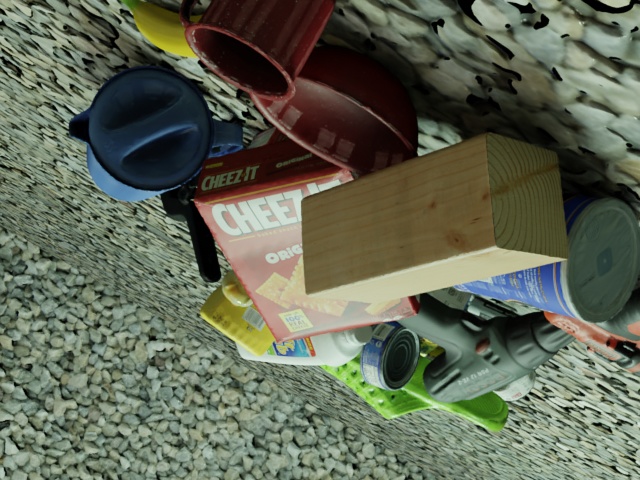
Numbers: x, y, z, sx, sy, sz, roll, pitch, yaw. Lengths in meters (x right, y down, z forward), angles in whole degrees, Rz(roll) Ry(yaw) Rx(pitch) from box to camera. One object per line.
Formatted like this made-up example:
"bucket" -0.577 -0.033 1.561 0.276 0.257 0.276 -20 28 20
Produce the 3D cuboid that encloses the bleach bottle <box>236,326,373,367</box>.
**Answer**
"bleach bottle" -0.022 0.106 1.341 0.067 0.102 0.251 -11 -177 -34

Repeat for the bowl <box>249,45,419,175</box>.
"bowl" 0.022 -0.114 0.893 0.162 0.055 0.162 27 165 7

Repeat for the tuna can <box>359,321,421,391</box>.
"tuna can" 0.087 0.140 1.306 0.034 0.086 0.086 14 159 38

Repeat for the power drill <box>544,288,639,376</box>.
"power drill" 0.320 0.086 0.975 0.184 0.057 0.188 28 160 -11

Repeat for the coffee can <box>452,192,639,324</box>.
"coffee can" 0.183 0.007 0.903 0.141 0.102 0.102 13 158 48

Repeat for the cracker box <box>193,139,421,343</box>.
"cracker box" -0.007 0.001 1.072 0.164 0.072 0.213 -12 131 19

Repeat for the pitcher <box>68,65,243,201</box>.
"pitcher" -0.195 -0.108 1.220 0.149 0.145 0.243 45 167 -8

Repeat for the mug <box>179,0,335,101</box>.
"mug" -0.051 -0.167 0.799 0.117 0.081 0.093 22 164 25

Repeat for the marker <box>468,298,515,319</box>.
"marker" 0.238 0.103 1.294 0.121 0.020 0.020 25 165 18

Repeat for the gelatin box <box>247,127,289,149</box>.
"gelatin box" -0.036 -0.087 1.147 0.073 0.030 0.089 34 165 -16

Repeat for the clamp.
"clamp" -0.153 -0.048 1.316 0.036 0.164 0.210 10 -171 -37

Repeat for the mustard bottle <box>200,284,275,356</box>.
"mustard bottle" -0.054 0.039 1.286 0.096 0.191 0.058 40 173 -29

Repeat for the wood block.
"wood block" 0.086 -0.011 0.868 0.090 0.090 0.207 9 162 -41

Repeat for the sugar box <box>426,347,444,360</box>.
"sugar box" 0.138 0.174 1.559 0.093 0.048 0.176 27 -174 5

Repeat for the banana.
"banana" -0.110 -0.187 0.932 0.198 0.037 0.069 14 161 45

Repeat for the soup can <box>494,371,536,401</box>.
"soup can" 0.238 0.164 1.408 0.069 0.068 0.102 17 162 39
